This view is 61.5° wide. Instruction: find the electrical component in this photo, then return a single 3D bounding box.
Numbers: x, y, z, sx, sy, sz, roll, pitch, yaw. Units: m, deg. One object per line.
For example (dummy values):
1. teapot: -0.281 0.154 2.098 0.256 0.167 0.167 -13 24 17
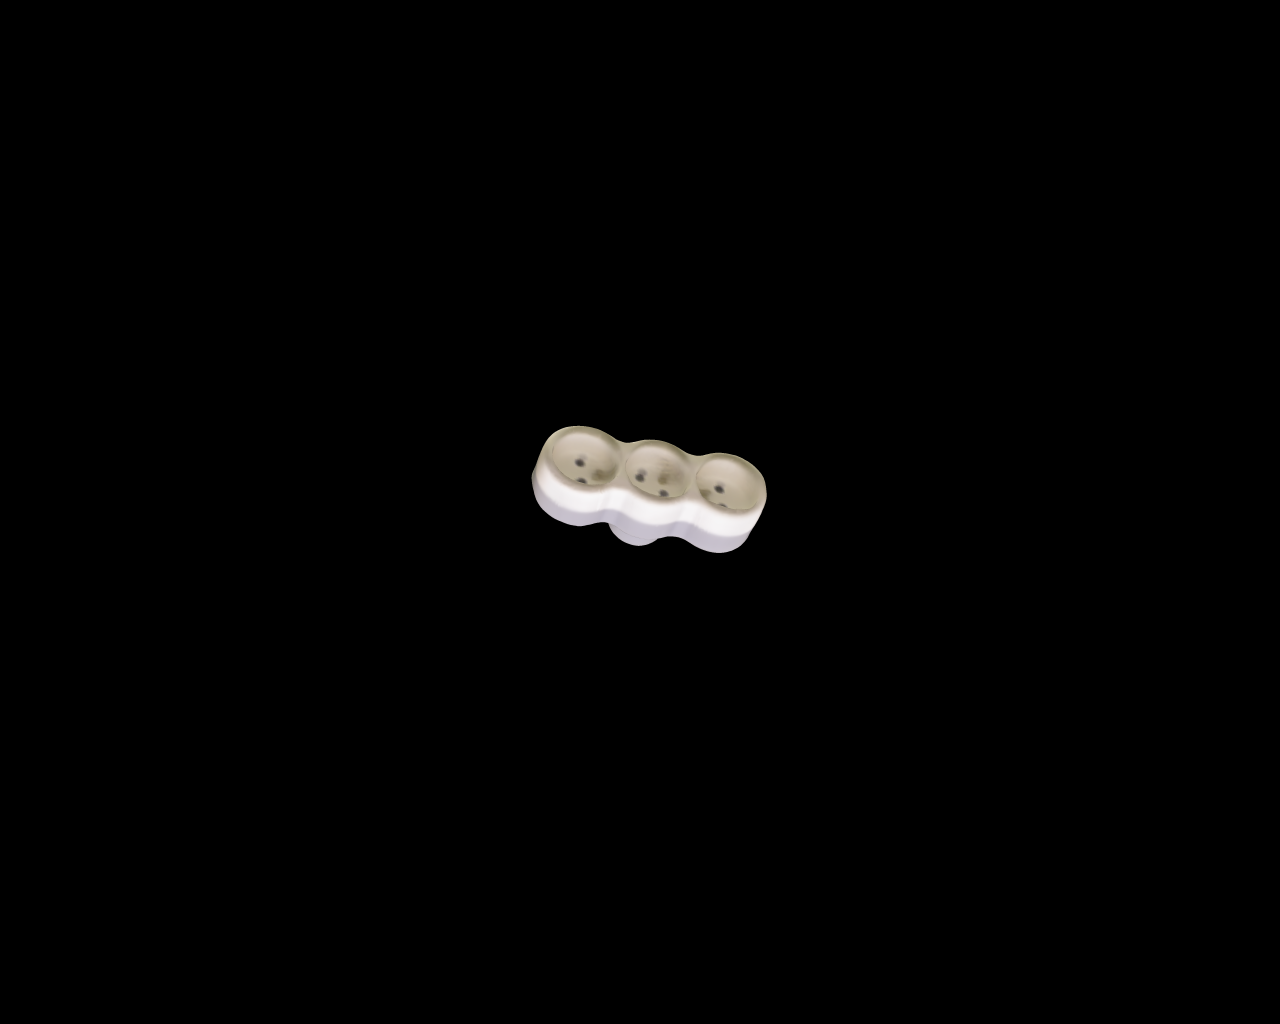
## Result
1. electrical component: 0.001 -0.003 0.650 0.138 0.052 0.073 11 -39 -13
